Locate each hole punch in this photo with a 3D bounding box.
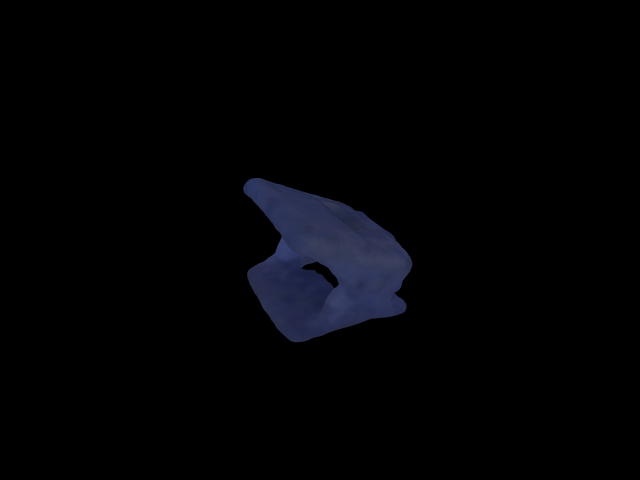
[{"bbox_3d":[0.004,0.001,0.400,0.101,0.091,0.108,-13,32,-22],"label":"hole punch"}]
